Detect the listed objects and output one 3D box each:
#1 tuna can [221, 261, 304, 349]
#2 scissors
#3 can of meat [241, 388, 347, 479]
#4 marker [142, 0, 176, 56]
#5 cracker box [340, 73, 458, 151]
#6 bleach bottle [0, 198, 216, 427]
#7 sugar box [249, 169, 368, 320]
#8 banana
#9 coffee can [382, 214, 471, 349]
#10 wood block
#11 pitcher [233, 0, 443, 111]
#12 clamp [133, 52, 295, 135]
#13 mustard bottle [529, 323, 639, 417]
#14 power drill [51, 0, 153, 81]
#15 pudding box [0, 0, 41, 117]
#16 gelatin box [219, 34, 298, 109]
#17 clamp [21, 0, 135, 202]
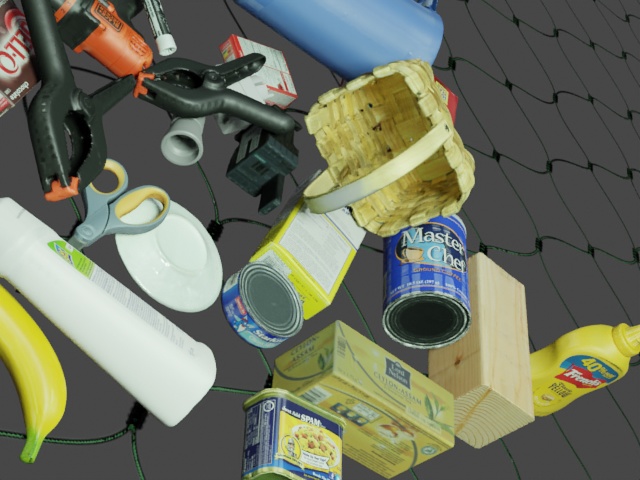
[{"bbox_3d":[-0.058,0.066,1.078,0.086,0.034,0.086,32,40,-31],"label":"tuna can"},{"bbox_3d":[-0.220,-0.021,0.968,0.096,0.016,0.201,48,41,13],"label":"scissors"},{"bbox_3d":[-0.024,0.198,0.985,0.102,0.058,0.084,31,42,-31],"label":"can of meat"},{"bbox_3d":[-0.178,-0.252,1.125,0.020,0.020,0.121,-4,69,-52],"label":"marker"},{"bbox_3d":[0.105,-0.172,1.454,0.164,0.072,0.213,40,37,-21],"label":"cracker box"},{"bbox_3d":[-0.198,0.045,0.874,0.250,0.068,0.103,43,0,-14],"label":"bleach bottle"},{"bbox_3d":[-0.008,0.002,1.188,0.093,0.048,0.176,48,31,-11],"label":"sugar box"},{"bbox_3d":[-0.252,0.073,0.827,0.198,0.037,0.069,56,31,1],"label":"banana"},{"bbox_3d":[0.125,0.043,1.262,0.102,0.103,0.140,34,39,-28],"label":"coffee can"},{"bbox_3d":[0.189,0.129,1.279,0.090,0.091,0.206,35,38,-25],"label":"wood block"},{"bbox_3d":[0.024,-0.282,1.279,0.242,0.145,0.149,28,48,-25],"label":"pitcher"},{"bbox_3d":[-0.115,-0.167,1.140,0.171,0.039,0.120,8,39,-24],"label":"clamp"},{"bbox_3d":[0.324,0.154,1.331,0.096,0.192,0.058,34,39,-28],"label":"mustard bottle"},{"bbox_3d":[-0.241,-0.276,1.132,0.184,0.057,0.187,41,38,-26],"label":"power drill"},{"bbox_3d":[-0.298,-0.171,0.982,0.090,0.039,0.113,45,35,-16],"label":"pudding box"},{"bbox_3d":[-0.074,-0.204,1.298,0.089,0.030,0.073,11,52,-47],"label":"gelatin box"},{"bbox_3d":[-0.234,-0.131,0.979,0.164,0.036,0.210,51,30,-43],"label":"clamp"}]
